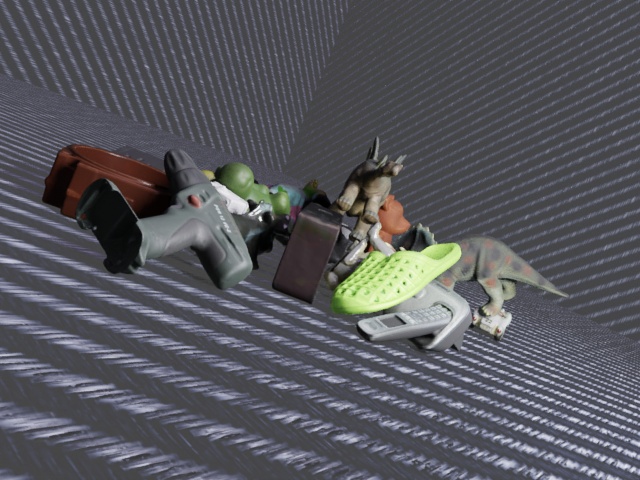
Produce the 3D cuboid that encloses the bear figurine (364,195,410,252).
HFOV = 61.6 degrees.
[{"bbox_3d":[0.161,0.000,1.233,0.132,0.195,0.120,25,5,9],"label":"bear figurine"}]

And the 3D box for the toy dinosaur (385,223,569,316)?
[{"bbox_3d":[0.307,0.053,1.111,0.405,0.192,0.131,-7,23,-2],"label":"toy dinosaur"}]

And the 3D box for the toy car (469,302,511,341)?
[{"bbox_3d":[0.379,0.175,1.187,0.074,0.056,0.201,26,8,22],"label":"toy car"}]

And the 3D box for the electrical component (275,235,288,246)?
[{"bbox_3d":[-0.057,-0.003,1.210,0.078,0.045,0.102,-17,27,-30],"label":"electrical component"}]

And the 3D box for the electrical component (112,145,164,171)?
[{"bbox_3d":[-0.352,-0.130,1.037,0.115,0.058,0.134,25,27,6],"label":"electrical component"}]

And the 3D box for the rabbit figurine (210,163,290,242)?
[{"bbox_3d":[-0.149,-0.091,1.029,0.159,0.121,0.170,23,-27,28],"label":"rabbit figurine"}]

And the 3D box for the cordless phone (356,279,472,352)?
[{"bbox_3d":[0.123,0.119,0.830,0.184,0.088,0.147,-3,20,-26],"label":"cordless phone"}]

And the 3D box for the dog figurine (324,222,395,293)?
[{"bbox_3d":[0.113,0.089,0.955,0.190,0.172,0.121,47,-31,0],"label":"dog figurine"}]

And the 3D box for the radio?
[{"bbox_3d":[-0.014,0.013,0.897,0.073,0.131,0.229,21,8,-1],"label":"radio"}]

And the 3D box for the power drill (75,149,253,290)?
[{"bbox_3d":[-0.198,-0.032,0.685,0.232,0.086,0.207,55,20,14],"label":"power drill"}]

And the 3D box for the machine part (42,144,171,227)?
[{"bbox_3d":[-0.307,-0.076,0.836,0.201,0.087,0.202,20,7,-19],"label":"machine part"}]

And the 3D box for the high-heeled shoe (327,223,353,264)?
[{"bbox_3d":[-0.002,-0.004,1.179,0.145,0.086,0.249,24,15,-16],"label":"high-heeled shoe"}]

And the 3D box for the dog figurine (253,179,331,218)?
[{"bbox_3d":[-0.085,-0.087,1.221,0.192,0.108,0.219,14,19,29],"label":"dog figurine"}]

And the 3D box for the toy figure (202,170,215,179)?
[{"bbox_3d":[-0.241,-0.125,1.357,0.089,0.082,0.180,15,6,37],"label":"toy figure"}]

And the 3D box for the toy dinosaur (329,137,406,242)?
[{"bbox_3d":[0.092,-0.096,1.126,0.105,0.198,0.471,34,-15,-4],"label":"toy dinosaur"}]

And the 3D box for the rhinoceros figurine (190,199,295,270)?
[{"bbox_3d":[-0.121,-0.015,0.866,0.073,0.112,0.190,26,17,34],"label":"rhinoceros figurine"}]
